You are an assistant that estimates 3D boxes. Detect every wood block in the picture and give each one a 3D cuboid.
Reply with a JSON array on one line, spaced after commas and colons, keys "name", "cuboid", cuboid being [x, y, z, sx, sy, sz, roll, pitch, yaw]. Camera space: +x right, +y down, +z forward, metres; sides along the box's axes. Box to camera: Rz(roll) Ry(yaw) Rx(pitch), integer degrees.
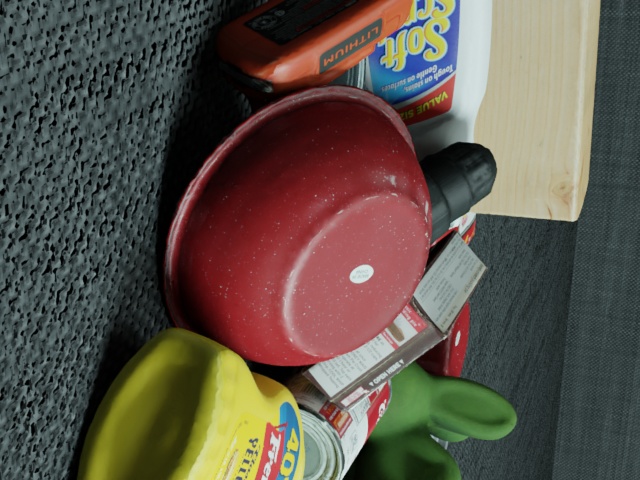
[{"name": "wood block", "cuboid": [0.154, -0.128, 0.783, 0.090, 0.091, 0.206, -51, 143, -59]}]

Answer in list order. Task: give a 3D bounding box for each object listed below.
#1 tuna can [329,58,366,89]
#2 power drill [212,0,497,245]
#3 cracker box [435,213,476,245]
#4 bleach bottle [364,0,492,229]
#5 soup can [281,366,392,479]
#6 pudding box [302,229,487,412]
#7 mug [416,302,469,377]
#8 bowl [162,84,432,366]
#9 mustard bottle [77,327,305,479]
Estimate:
[{"name": "tuna can", "cuboid": [0.000, -0.099, 0.645, 0.086, 0.034, 0.086, 8, 90, -72]}, {"name": "power drill", "cuboid": [0.025, -0.056, 0.597, 0.184, 0.057, 0.187, -34, 133, -24]}, {"name": "cracker box", "cuboid": [0.080, -0.079, 0.836, 0.164, 0.072, 0.214, -46, 140, -62]}, {"name": "bleach bottle", "cuboid": [0.071, -0.128, 0.688, 0.068, 0.103, 0.251, -52, 136, -64]}, {"name": "soup can", "cuboid": [-0.001, 0.111, 0.674, 0.102, 0.069, 0.068, -42, 137, -63]}, {"name": "pudding box", "cuboid": [0.048, 0.047, 0.652, 0.090, 0.039, 0.113, -42, -177, 28]}, {"name": "mug", "cuboid": [0.075, 0.083, 0.869, 0.117, 0.082, 0.093, 73, 30, -51]}, {"name": "bowl", "cuboid": [0.003, 0.006, 0.538, 0.161, 0.055, 0.162, -23, 131, -29]}, {"name": "mustard bottle", "cuboid": [-0.050, 0.112, 0.542, 0.096, 0.058, 0.191, -67, 160, -12]}]
